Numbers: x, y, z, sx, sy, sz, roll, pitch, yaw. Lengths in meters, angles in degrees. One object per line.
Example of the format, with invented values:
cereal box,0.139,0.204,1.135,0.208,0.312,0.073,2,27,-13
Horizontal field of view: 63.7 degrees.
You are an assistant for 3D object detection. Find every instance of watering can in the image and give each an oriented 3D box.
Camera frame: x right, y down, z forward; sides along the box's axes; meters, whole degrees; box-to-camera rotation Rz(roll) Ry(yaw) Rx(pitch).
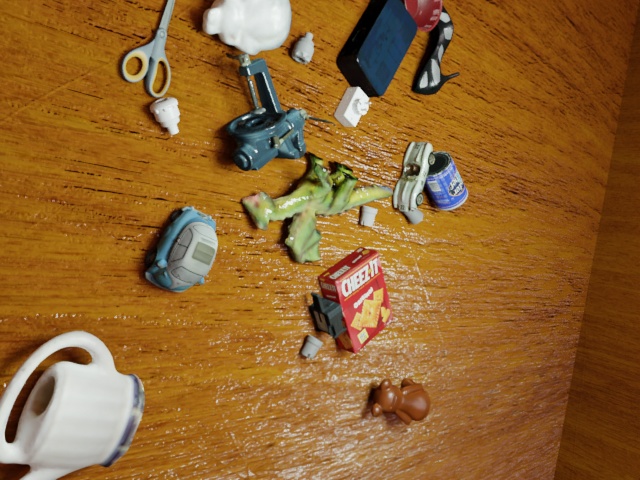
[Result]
watering can,-0.416,0.321,0.819,0.222,0.104,0.351,29,76,-43

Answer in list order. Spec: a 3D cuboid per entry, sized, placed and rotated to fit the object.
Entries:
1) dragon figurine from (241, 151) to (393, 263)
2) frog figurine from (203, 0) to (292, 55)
dragon figurine,0.004,-0.060,1.184,0.408,0.124,0.241,16,104,-42
frog figurine,-0.133,-0.417,0.956,0.161,0.124,0.135,-20,138,-51
